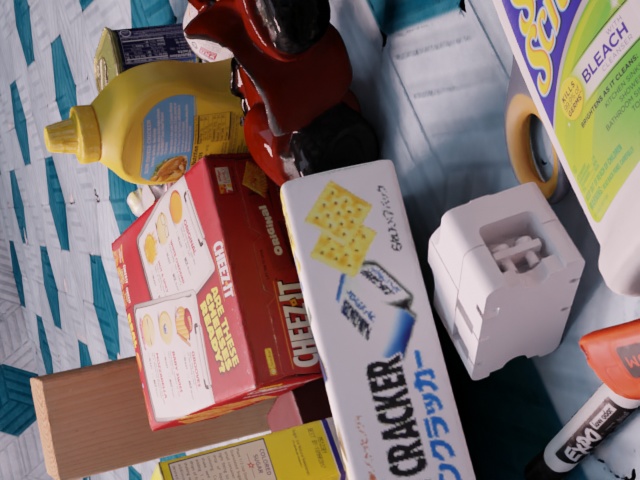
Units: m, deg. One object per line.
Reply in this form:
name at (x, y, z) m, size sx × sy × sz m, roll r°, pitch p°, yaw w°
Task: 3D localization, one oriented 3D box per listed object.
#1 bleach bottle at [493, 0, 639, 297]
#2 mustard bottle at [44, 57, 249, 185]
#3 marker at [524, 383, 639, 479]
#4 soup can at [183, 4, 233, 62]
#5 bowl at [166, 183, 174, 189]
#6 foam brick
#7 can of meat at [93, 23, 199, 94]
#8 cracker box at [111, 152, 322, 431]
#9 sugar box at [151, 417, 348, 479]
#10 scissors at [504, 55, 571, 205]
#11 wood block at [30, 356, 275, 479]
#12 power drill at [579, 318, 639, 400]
bleach bottle at (0.105, -0.108, 0.430) m, size 0.103 × 0.068 × 0.251 m, roll 113°, pitch 142°, yaw -51°
mustard bottle at (-0.100, -0.085, 0.766) m, size 0.096 × 0.191 × 0.058 m, roll 103°, pitch 148°, yaw -46°
marker at (0.128, 0.094, 0.521) m, size 0.121 × 0.020 × 0.020 m, roll 111°, pitch 142°, yaw -53°
soup can at (-0.061, -0.180, 0.793) m, size 0.102 × 0.068 × 0.068 m, roll 131°, pitch 125°, yaw -64°
bowl at (-0.088, -0.019, 0.948) m, size 0.162 × 0.055 × 0.162 m, roll 169°, pitch 90°, yaw -68°
foam brick at (-0.002, 0.139, 0.818) m, size 0.078 × 0.052 × 0.051 m, roll 118°, pitch 137°, yaw -56°
can of meat at (-0.169, -0.170, 1.039) m, size 0.102 × 0.083 × 0.057 m, roll 142°, pitch 116°, yaw -66°
cracker box at (-0.081, 0.046, 0.808) m, size 0.214 × 0.072 × 0.164 m, roll -32°, pitch 69°, yaw 57°
sugar box at (-0.025, 0.159, 0.718) m, size 0.093 × 0.176 × 0.048 m, roll 118°, pitch 139°, yaw -59°
scissors at (0.094, -0.103, 0.520) m, size 0.096 × 0.016 × 0.202 m, roll 112°, pitch 141°, yaw -54°
wood block at (-0.149, 0.148, 0.975) m, size 0.090 × 0.205 × 0.091 m, roll 166°, pitch 93°, yaw -68°
power drill at (0.163, 0.115, 0.402) m, size 0.185 × 0.057 × 0.188 m, roll -34°, pitch 71°, yaw 62°
